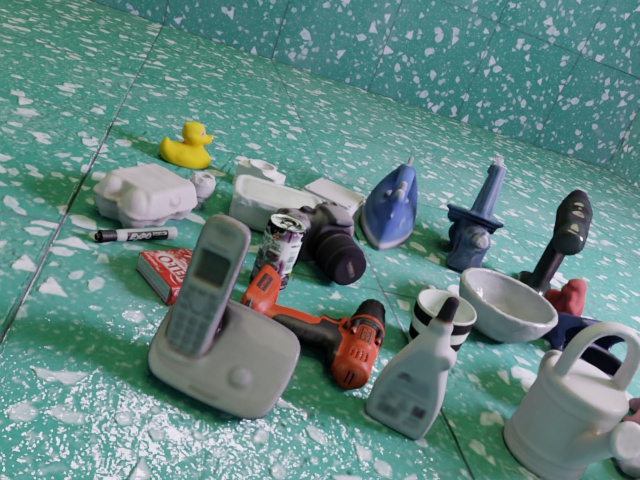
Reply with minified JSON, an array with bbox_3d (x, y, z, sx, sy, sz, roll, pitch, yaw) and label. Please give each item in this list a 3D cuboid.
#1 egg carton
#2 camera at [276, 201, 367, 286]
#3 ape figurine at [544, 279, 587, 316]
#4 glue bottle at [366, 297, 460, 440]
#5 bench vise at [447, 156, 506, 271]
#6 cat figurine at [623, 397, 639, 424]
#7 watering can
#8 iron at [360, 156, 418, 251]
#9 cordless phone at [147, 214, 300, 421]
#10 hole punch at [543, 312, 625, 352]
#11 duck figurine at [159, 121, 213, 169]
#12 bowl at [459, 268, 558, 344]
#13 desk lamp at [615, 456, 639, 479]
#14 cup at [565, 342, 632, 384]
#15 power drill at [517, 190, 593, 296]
[{"bbox_3d":[-0.265,-0.066,0.883,0.107,0.069,0.151,28,25,17],"label":"egg carton"},{"bbox_3d":[0.008,0.003,0.919,0.144,0.101,0.136,5,28,-31],"label":"camera"},{"bbox_3d":[0.465,0.112,1.074,0.076,0.092,0.078,19,23,-4],"label":"ape figurine"},{"bbox_3d":[0.114,0.136,0.630,0.078,0.173,0.037,26,24,12],"label":"glue bottle"},{"bbox_3d":[0.332,-0.049,1.149,0.122,0.220,0.207,13,24,-16],"label":"bench vise"},{"bbox_3d":[0.508,0.222,0.839,0.067,0.118,0.128,30,25,21],"label":"cat figurine"},{"bbox_3d":[0.305,0.183,0.660,0.101,0.194,0.172,6,28,-31],"label":"watering can"},{"bbox_3d":[0.158,-0.084,1.179,0.118,0.141,0.258,22,23,2],"label":"iron"},{"bbox_3d":[-0.083,0.077,0.579,0.147,0.185,0.094,23,23,5],"label":"cordless phone"},{"bbox_3d":[0.444,0.156,0.962,0.109,0.091,0.101,17,24,-9],"label":"hole punch"},{"bbox_3d":[-0.263,-0.195,1.142,0.105,0.086,0.077,7,27,-29],"label":"duck figurine"},{"bbox_3d":[0.295,0.119,0.941,0.167,0.075,0.167,18,24,-8],"label":"bowl"},{"bbox_3d":[0.502,0.243,0.668,0.203,0.213,0.118,19,23,-5],"label":"desk lamp"},{"bbox_3d":[0.367,0.196,0.808,0.091,0.095,0.118,21,23,0],"label":"cup"},{"bbox_3d":[0.478,0.010,1.157,0.075,0.208,0.230,26,24,12],"label":"power drill"}]
